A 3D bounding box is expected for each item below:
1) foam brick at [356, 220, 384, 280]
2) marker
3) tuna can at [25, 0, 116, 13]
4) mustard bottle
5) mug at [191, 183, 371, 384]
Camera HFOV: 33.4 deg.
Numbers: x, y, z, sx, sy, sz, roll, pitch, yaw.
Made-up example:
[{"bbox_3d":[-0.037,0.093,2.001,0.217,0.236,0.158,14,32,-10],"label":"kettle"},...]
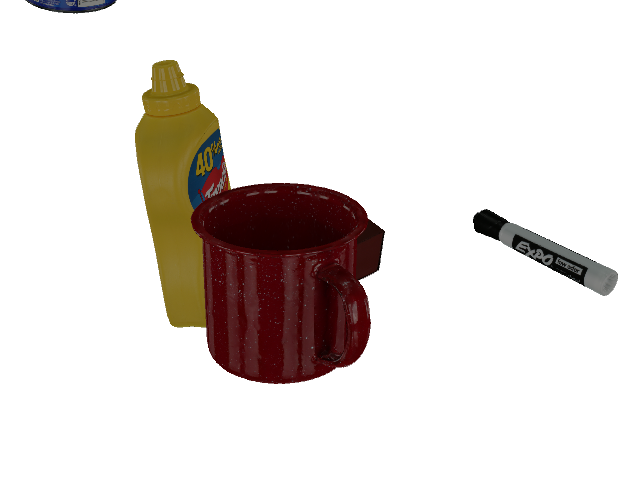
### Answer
[{"bbox_3d":[0.017,0.000,1.042,0.052,0.051,0.078,-25,47,-32],"label":"foam brick"},{"bbox_3d":[0.157,0.006,0.762,0.020,0.020,0.121,0,23,-45],"label":"marker"},{"bbox_3d":[-0.215,-0.227,0.917,0.086,0.034,0.086,5,34,-4],"label":"tuna can"},{"bbox_3d":[-0.098,-0.039,0.790,0.058,0.191,0.096,-1,25,17],"label":"mustard bottle"},{"bbox_3d":[-0.014,0.027,0.568,0.093,0.081,0.117,-19,31,-36],"label":"mug"}]
